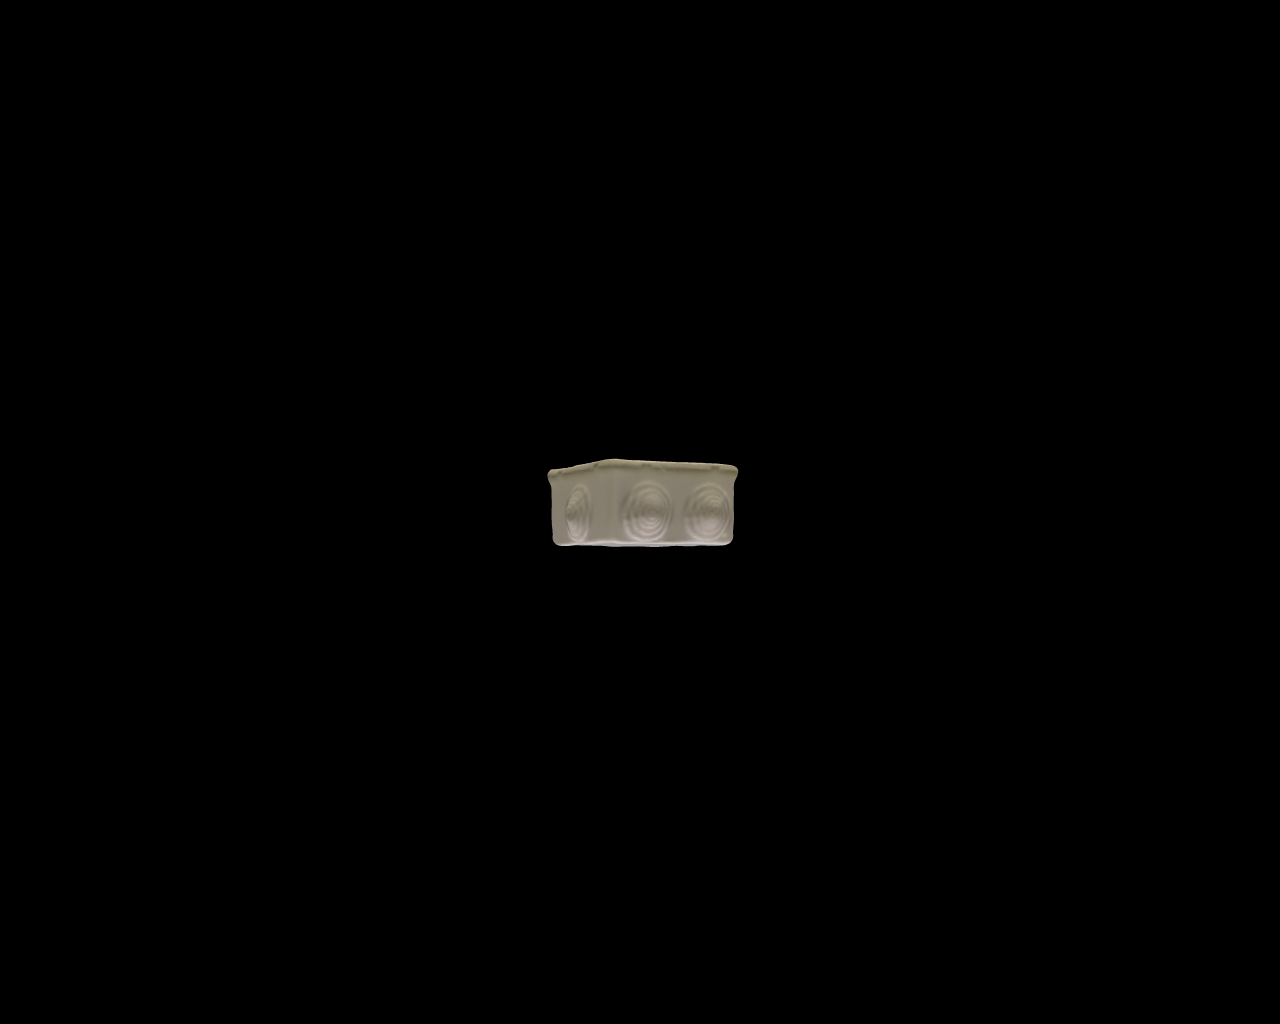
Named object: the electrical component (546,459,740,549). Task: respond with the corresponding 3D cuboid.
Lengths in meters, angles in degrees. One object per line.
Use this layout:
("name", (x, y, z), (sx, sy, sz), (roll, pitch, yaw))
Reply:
("electrical component", (0.001, -0.003, 0.650), (0.100, 0.048, 0.099), (2, -3, -31))
